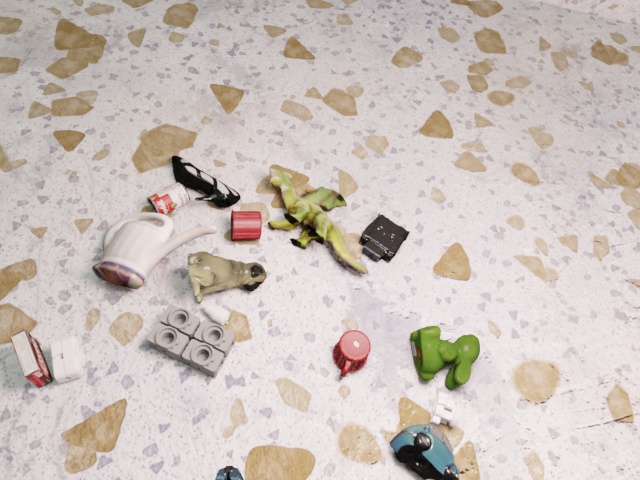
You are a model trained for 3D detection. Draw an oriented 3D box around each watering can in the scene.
[{"bbox_3d":[-0.447,0.023,1.340,0.348,0.102,0.229,6,57,27],"label":"watering can"}]

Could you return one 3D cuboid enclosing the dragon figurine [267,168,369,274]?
[{"bbox_3d":[0.005,-0.077,1.524,0.411,0.119,0.248,33,50,4],"label":"dragon figurine"}]
